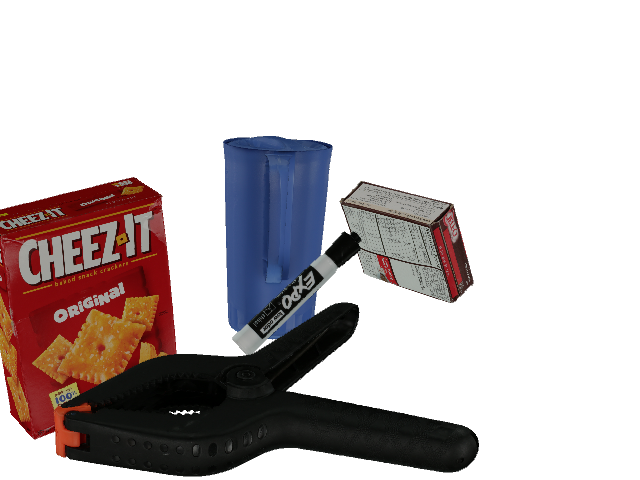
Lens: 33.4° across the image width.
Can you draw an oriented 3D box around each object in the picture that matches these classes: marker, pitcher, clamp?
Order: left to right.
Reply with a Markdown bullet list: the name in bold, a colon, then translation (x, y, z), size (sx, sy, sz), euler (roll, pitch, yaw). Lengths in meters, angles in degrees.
- **clamp**: translation (-0.039, 0.083, 0.587), size (0.209, 0.036, 0.165), euler (-3, 23, -15)
- **pitcher**: translation (-0.057, -0.004, 1.310), size (0.145, 0.243, 0.148), euler (12, 15, 39)
- **marker**: translation (-0.015, 0.037, 0.787), size (0.121, 0.020, 0.020), euler (-43, 10, -10)

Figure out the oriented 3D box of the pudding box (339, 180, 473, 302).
- **pudding box**: translation (0.078, 0.000, 0.968), size (0.114, 0.090, 0.039), euler (16, 46, 41)

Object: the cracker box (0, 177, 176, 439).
- **cracker box**: translation (-0.227, 0.064, 1.033), size (0.163, 0.214, 0.072), euler (-18, 28, -32)
